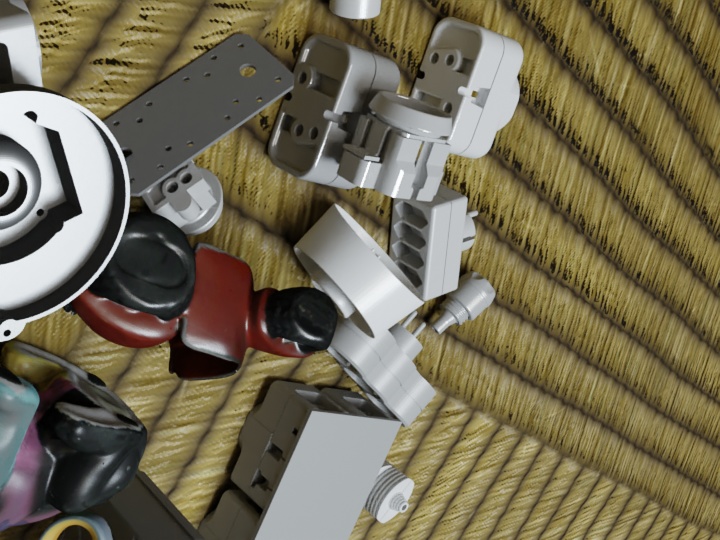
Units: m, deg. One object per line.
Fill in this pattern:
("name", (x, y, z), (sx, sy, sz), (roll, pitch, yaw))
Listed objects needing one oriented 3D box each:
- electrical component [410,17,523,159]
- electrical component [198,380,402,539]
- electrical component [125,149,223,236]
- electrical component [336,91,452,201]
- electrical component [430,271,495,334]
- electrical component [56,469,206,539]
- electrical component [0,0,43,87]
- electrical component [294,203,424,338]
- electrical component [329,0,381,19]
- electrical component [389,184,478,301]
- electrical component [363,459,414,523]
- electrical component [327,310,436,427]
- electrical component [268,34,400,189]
("electrical component", (0.081, -0.136, 0.816), (0.059, 0.054, 0.095), (6, 108, -45))
("electrical component", (-0.057, 0.186, 0.867), (0.105, 0.060, 0.186), (15, 102, -47))
("electrical component", (-0.115, -0.051, 0.678), (0.048, 0.066, 0.055), (-35, 156, -2))
("electrical component", (0.027, -0.083, 0.711), (0.078, 0.058, 0.057), (2, 114, -44))
("electrical component", (0.086, 0.031, 0.932), (0.061, 0.035, 0.035), (-43, 136, -12))
("electrical component", (-0.167, 0.206, 0.738), (0.056, 0.109, 0.108), (13, 103, -44))
("electrical component", (-0.201, -0.067, 0.564), (0.062, 0.089, 0.150), (-22, 126, -34))
("electrical component", (0.000, 0.000, 0.789), (0.064, 0.099, 0.099), (-41, 135, -9))
("electrical component", (-0.001, -0.200, 0.713), (0.044, 0.044, 0.065), (-20, 131, -34))
("electrical component", (0.067, -0.029, 0.870), (0.076, 0.047, 0.083), (-19, 125, -36))
("electrical component", (0.011, 0.180, 0.911), (0.043, 0.081, 0.043), (-22, 127, -33))
("electrical component", (0.026, 0.065, 0.881), (0.073, 0.052, 0.138), (-48, 137, -11))
("electrical component", (-0.015, -0.107, 0.743), (0.059, 0.054, 0.095), (9, 107, -46))
